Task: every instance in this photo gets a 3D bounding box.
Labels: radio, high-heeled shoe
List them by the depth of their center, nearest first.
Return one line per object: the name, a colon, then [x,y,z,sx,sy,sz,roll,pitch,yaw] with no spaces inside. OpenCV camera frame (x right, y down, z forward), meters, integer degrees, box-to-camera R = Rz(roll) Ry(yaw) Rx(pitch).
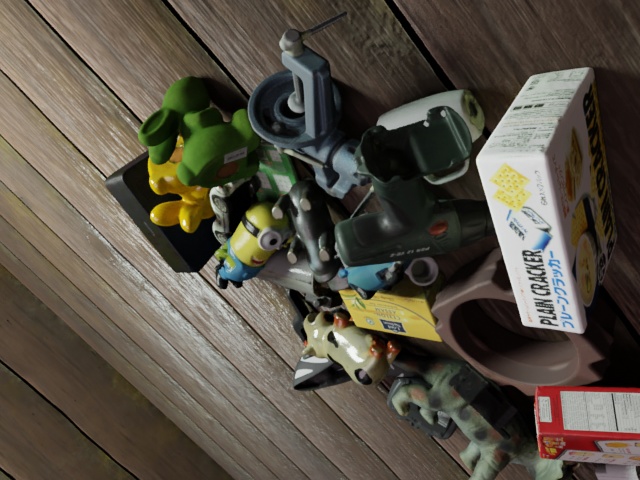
radio: [-0.277,-0.059,1.014,0.073,0.131,0.229,-2,129,44]
high-heeled shoe: [0.064,0.260,1.048,0.249,0.145,0.086,8,136,39]

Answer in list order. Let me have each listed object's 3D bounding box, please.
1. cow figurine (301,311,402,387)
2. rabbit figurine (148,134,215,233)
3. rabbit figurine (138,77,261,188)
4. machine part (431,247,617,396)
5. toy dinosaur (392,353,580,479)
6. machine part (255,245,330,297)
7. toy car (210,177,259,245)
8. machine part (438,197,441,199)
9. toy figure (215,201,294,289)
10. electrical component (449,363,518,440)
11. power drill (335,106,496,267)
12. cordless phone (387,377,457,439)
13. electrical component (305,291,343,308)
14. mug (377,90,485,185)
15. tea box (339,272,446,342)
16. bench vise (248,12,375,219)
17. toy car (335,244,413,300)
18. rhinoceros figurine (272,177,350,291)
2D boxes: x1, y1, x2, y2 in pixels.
cow figurine: [0.043,0.195,0.986,0.195,0.085,0.127,34,112,38]
rabbit figurine: [-0.217,-0.089,0.934,0.122,0.162,0.173,12,156,16]
rabbit figurine: [-0.187,-0.163,0.810,0.170,0.159,0.121,58,168,18]
machine part: [0.276,0.113,0.742,0.201,0.087,0.201,40,146,-3]
toy dinosaur: [0.265,0.287,0.919,0.405,0.131,0.192,45,104,12]
machine part: [-0.058,0.047,0.982,0.244,0.079,0.079,12,137,33]
toy car: [-0.152,-0.054,0.943,0.056,0.073,0.201,42,153,16]
machine part: [0.149,-0.042,0.727,0.139,0.039,0.084,37,154,0]
toy figure: [-0.122,0.011,0.926,0.089,0.082,0.180,48,123,3]
electrical component: [0.260,0.251,0.819,0.119,0.048,0.075,43,180,-13]
power drill: [0.123,-0.050,0.598,0.232,0.086,0.207,-15,154,3]
cordless phone: [0.205,0.351,1.099,0.147,0.089,0.184,27,155,15]
electrical component: [0.006,0.105,0.983,0.063,0.094,0.021,13,102,32]
mug: [0.136,-0.116,0.618,0.107,0.081,0.109,-21,111,40]
tea box: [0.125,0.099,0.880,0.170,0.068,0.098,1,130,41]
bench vise: [-0.004,-0.149,0.659,0.224,0.129,0.240,44,165,20]
toy car: [0.074,0.014,0.775,0.103,0.109,0.161,37,162,-2]
rhinoceros figurine: [-0.002,-0.003,0.848,0.073,0.112,0.190,-17,106,27]
